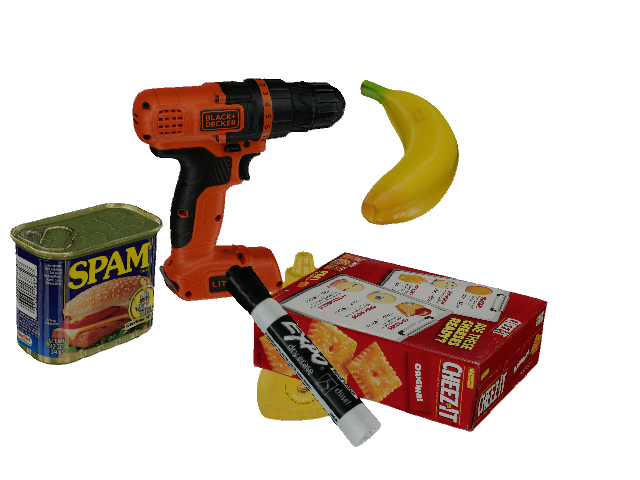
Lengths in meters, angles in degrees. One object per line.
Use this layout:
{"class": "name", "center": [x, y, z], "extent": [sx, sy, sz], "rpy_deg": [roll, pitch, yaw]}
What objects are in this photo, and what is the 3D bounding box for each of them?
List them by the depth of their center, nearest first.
{"class": "marker", "center": [-0.012, 0.060, 0.581], "extent": [0.020, 0.121, 0.020], "rpy_deg": [-36, -19, -15]}
{"class": "can of meat", "center": [-0.160, 0.029, 0.733], "extent": [0.058, 0.084, 0.101], "rpy_deg": [23, 27, 35]}
{"class": "banana", "center": [0.062, -0.058, 0.736], "extent": [0.069, 0.037, 0.197], "rpy_deg": [2, 30, 0]}
{"class": "power drill", "center": [-0.069, -0.047, 0.922], "extent": [0.184, 0.188, 0.057], "rpy_deg": [-5, 21, -19]}
{"class": "cracker box", "center": [0.072, 0.085, 0.955], "extent": [0.214, 0.072, 0.163], "rpy_deg": [14, 22, 28]}
{"class": "mustard bottle", "center": [-0.021, 0.105, 1.192], "extent": [0.096, 0.192, 0.058], "rpy_deg": [-2, 20, -11]}
